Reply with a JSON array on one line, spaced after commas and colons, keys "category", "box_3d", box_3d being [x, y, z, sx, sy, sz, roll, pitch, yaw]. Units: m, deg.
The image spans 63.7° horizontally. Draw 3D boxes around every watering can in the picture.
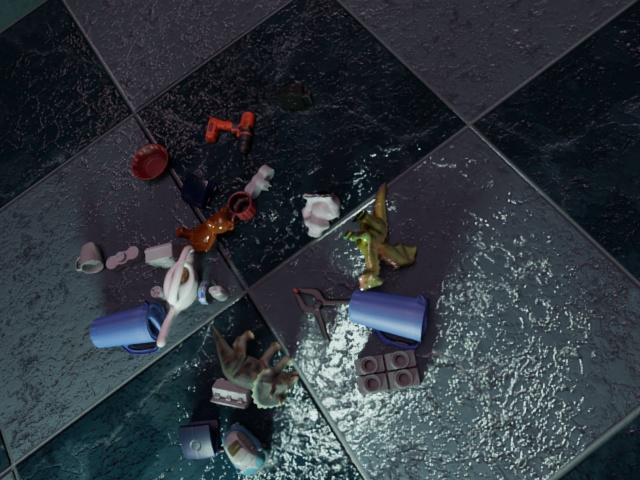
[{"category": "watering can", "box_3d": [-0.484, 0.193, 1.758, 0.104, 0.221, 0.353, 12, 73, 0]}]

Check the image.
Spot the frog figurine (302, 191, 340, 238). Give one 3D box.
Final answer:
[{"category": "frog figurine", "box_3d": [0.006, -0.092, 1.831, 0.137, 0.124, 0.157, -3, 105, 4]}]

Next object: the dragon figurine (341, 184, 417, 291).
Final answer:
[{"category": "dragon figurine", "box_3d": [0.218, -0.002, 1.729, 0.243, 0.120, 0.418, 37, 58, -1]}]
